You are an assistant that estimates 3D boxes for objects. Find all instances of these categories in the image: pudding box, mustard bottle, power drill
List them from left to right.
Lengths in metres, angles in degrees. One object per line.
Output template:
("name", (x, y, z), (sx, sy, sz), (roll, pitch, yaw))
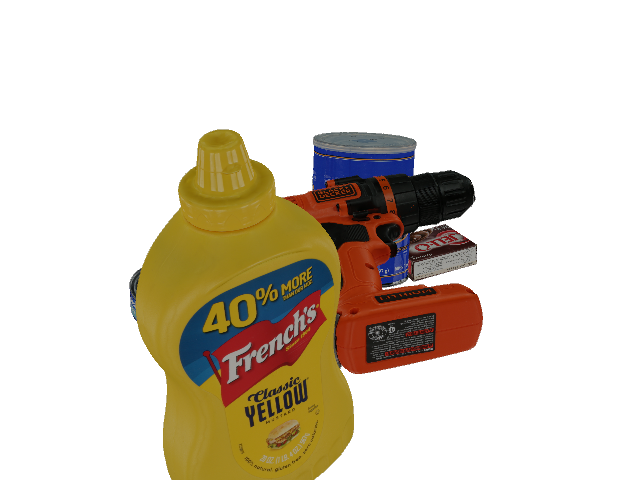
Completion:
("mustard bottle", (-0.035, 0.036, 0.491), (0.096, 0.192, 0.058), (-22, 38, -22))
("power drill", (0.055, 0.014, 0.811), (0.184, 0.057, 0.188), (-13, 35, -9))
("pudding box", (0.165, 0.018, 1.602), (0.113, 0.039, 0.090), (-16, 26, -20))

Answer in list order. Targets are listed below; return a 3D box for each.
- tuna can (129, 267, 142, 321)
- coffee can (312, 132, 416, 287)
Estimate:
("tuna can", (-0.154, 0.059, 1.106), (0.086, 0.034, 0.086), (3, 34, -3))
("coffee can", (0.041, -0.033, 1.072), (0.103, 0.140, 0.103), (2, 13, -1))
